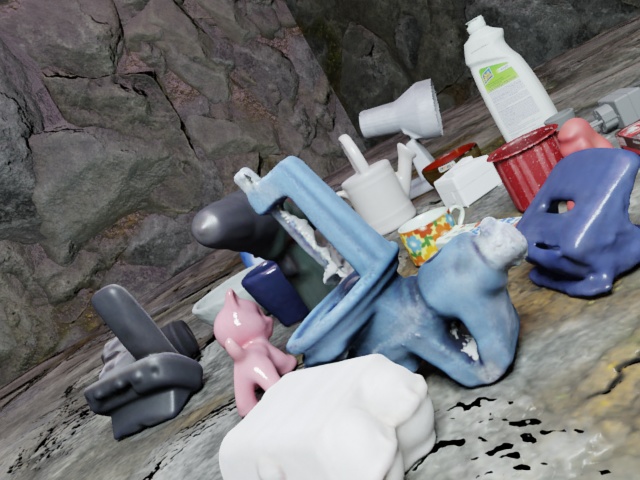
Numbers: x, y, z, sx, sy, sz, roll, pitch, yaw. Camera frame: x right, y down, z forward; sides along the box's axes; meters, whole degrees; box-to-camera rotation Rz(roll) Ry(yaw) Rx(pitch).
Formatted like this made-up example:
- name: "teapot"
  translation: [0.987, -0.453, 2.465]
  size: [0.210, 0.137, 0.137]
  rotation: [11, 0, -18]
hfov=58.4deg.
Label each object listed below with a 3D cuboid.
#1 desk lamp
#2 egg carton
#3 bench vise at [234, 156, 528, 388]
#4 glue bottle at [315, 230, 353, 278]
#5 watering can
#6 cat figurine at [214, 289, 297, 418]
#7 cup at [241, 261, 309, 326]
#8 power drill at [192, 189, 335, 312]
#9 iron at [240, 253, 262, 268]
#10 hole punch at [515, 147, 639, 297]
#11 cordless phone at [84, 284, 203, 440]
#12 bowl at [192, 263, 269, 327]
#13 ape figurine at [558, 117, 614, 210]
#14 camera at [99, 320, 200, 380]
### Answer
- name: "desk lamp"
  translation: [0.189, -0.207, 1.215]
  size: [0.203, 0.213, 0.118]
  rotation: [-27, 10, 21]
- name: "egg carton"
  translation: [0.002, 0.135, 0.387]
  size: [0.150, 0.069, 0.107]
  rotation: [-23, 12, 40]
- name: "bench vise"
  translation: [0.041, 0.014, 0.444]
  size: [0.207, 0.220, 0.121]
  rotation: [-28, 9, 13]
- name: "glue bottle"
  translation: [0.007, 0.003, 0.772]
  size: [0.037, 0.173, 0.078]
  rotation: [-25, 11, 30]
- name: "watering can"
  translation: [0.097, -0.114, 1.061]
  size: [0.173, 0.194, 0.100]
  rotation: [-33, 9, -17]
- name: "cat figurine"
  translation: [-0.082, 0.112, 0.632]
  size: [0.067, 0.118, 0.128]
  rotation: [-30, 9, 4]
- name: "cup"
  translation: [-0.050, 0.071, 0.838]
  size: [0.091, 0.095, 0.118]
  rotation: [-27, 9, 20]
- name: "power drill"
  translation: [-0.024, 0.032, 0.597]
  size: [0.075, 0.208, 0.230]
  rotation: [-27, 10, 20]
- name: "iron"
  translation: [-0.062, -0.013, 1.193]
  size: [0.258, 0.141, 0.118]
  rotation: [-31, 9, -7]
- name: "hole punch"
  translation: [0.212, -0.016, 0.473]
  size: [0.101, 0.091, 0.108]
  rotation: [-31, 9, -6]
- name: "cordless phone"
  translation: [-0.258, 0.154, 0.757]
  size: [0.147, 0.185, 0.094]
  rotation: [-28, 9, 15]
- name: "bowl"
  translation: [-0.126, 0.103, 0.971]
  size: [0.167, 0.075, 0.167]
  rotation: [-30, 9, 5]
- name: "ape figurine"
  translation: [0.289, -0.089, 0.626]
  size: [0.076, 0.092, 0.077]
  rotation: [-33, 9, -16]
- name: "camera"
  translation: [-0.271, 0.183, 0.915]
  size: [0.137, 0.101, 0.143]
  rotation: [-31, 9, -7]
